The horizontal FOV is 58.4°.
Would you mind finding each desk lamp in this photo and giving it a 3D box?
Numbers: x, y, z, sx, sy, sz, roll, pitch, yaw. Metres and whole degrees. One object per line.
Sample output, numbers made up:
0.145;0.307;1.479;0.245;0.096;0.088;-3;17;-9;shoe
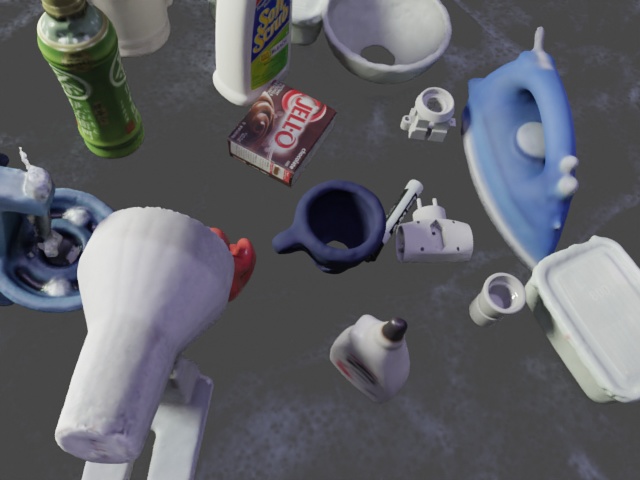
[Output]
-0.141;0.106;0.467;0.118;0.213;0.203;8;64;-2;desk lamp

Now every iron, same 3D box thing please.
0.249;-0.106;0.653;0.119;0.141;0.258;-3;65;-7;iron

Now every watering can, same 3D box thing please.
-0.245;-0.314;0.669;0.101;0.194;0.173;38;66;12;watering can

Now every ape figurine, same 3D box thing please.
-0.105;0.019;0.581;0.078;0.092;0.076;6;64;-3;ape figurine

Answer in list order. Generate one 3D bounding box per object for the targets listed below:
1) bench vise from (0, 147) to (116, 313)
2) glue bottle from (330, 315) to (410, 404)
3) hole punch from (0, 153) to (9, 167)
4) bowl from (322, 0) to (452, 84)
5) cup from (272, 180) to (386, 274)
-0.270;0.007;0.497;0.207;0.220;0.121;-11;66;-11;bench vise
0.052;0.099;0.514;0.078;0.173;0.037;37;66;12;glue bottle
-0.407;-0.091;0.601;0.108;0.091;0.101;19;64;3;hole punch
0.082;-0.261;0.747;0.167;0.075;0.167;3;64;-5;bowl
0.006;0.002;0.600;0.118;0.095;0.091;-20;68;-15;cup
